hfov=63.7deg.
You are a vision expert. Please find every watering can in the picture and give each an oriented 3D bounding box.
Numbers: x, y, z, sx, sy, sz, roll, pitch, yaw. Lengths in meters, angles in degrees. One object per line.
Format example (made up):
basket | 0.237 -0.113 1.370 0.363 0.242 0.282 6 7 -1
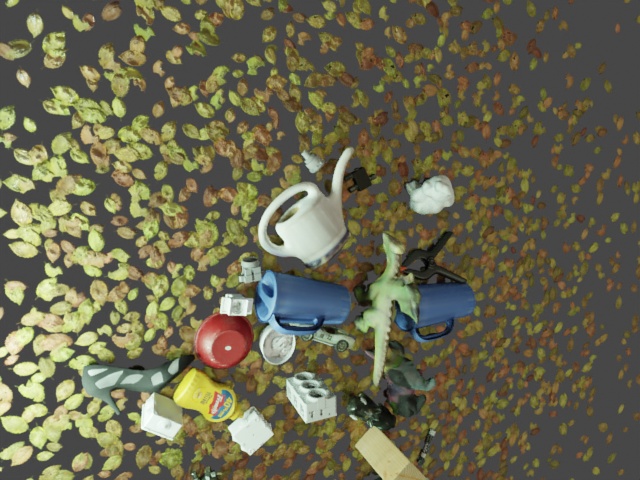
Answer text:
watering can | 0.004 -0.069 1.361 0.349 0.105 0.221 -40 112 -6

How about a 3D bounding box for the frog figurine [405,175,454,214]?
frog figurine | 0.328 -0.126 1.468 0.137 0.160 0.122 11 96 -24

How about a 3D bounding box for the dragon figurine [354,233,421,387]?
dragon figurine | 0.193 0.186 1.389 0.122 0.240 0.415 2 76 -19
